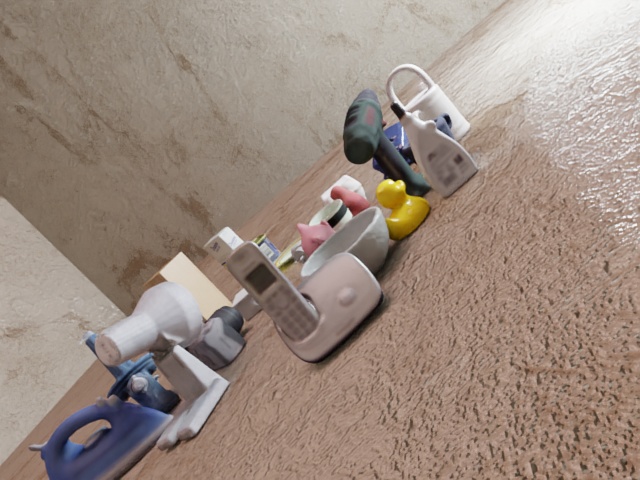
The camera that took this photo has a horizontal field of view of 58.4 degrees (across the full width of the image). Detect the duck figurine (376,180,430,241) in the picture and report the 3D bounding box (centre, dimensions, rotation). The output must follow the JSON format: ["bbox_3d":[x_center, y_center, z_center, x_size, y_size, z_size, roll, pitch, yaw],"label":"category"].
[{"bbox_3d":[0.124,-0.057,0.938,0.077,0.086,0.105,-31,16,45],"label":"duck figurine"}]

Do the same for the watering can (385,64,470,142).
[{"bbox_3d":[0.216,-0.282,1.203,0.101,0.194,0.173,-39,11,14],"label":"watering can"}]

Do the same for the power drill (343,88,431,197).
[{"bbox_3d":[0.122,-0.172,1.068,0.075,0.208,0.230,-36,13,30],"label":"power drill"}]

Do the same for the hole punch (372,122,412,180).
[{"bbox_3d":[0.174,-0.215,1.366,0.108,0.091,0.101,-33,14,39],"label":"hole punch"}]

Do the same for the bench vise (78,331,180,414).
[{"bbox_3d":[-0.382,0.257,1.154,0.207,0.220,0.122,-29,17,49],"label":"bench vise"}]

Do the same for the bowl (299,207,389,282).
[{"bbox_3d":[0.051,0.029,0.894,0.167,0.075,0.167,-40,11,10],"label":"bowl"}]

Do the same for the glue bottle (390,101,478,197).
[{"bbox_3d":[0.172,-0.154,0.916,0.078,0.173,0.037,-42,11,3],"label":"glue bottle"}]

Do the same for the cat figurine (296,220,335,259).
[{"bbox_3d":[0.009,0.004,1.026,0.067,0.118,0.128,-37,12,24],"label":"cat figurine"}]

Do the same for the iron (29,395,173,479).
[{"bbox_3d":[-0.399,0.356,1.037,0.258,0.141,0.118,-41,11,9],"label":"iron"}]

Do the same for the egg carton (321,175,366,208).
[{"bbox_3d":[0.057,-0.104,1.410,0.107,0.069,0.150,-42,11,3],"label":"egg carton"}]

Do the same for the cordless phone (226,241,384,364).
[{"bbox_3d":[-0.022,0.055,0.755,0.147,0.185,0.094,-43,11,-3],"label":"cordless phone"}]

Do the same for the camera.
[{"bbox_3d":[-0.212,0.186,1.147,0.143,0.101,0.137,-31,16,47],"label":"camera"}]

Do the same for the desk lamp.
[{"bbox_3d":[-0.257,0.197,0.960,0.117,0.213,0.203,-35,13,31],"label":"desk lamp"}]

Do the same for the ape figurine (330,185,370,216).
[{"bbox_3d":[0.058,-0.082,1.255,0.076,0.092,0.078,-29,17,49],"label":"ape figurine"}]

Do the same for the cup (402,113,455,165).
[{"bbox_3d":[0.212,-0.160,1.004,0.118,0.095,0.091,-48,12,-26],"label":"cup"}]
